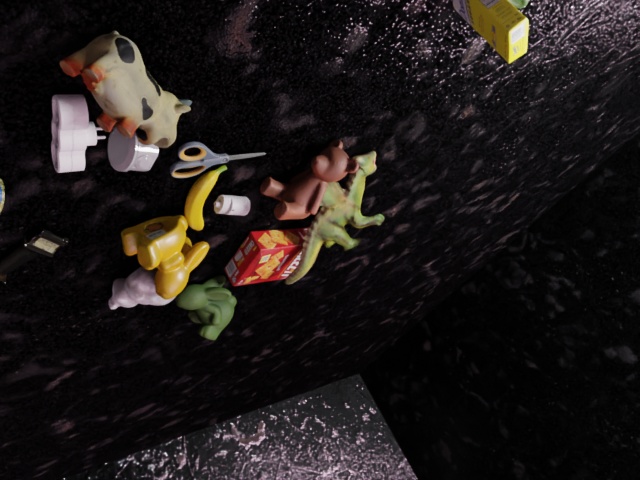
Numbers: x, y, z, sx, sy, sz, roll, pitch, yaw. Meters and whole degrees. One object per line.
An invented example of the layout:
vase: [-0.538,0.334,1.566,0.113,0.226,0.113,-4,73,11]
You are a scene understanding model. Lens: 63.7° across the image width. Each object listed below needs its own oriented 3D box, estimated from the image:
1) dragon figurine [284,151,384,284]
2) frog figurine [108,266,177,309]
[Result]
dragon figurine: [0.004,-0.066,1.312,0.409,0.124,0.239,-41,124,5]
frog figurine: [-0.409,0.116,1.177,0.160,0.123,0.136,-40,174,-8]
